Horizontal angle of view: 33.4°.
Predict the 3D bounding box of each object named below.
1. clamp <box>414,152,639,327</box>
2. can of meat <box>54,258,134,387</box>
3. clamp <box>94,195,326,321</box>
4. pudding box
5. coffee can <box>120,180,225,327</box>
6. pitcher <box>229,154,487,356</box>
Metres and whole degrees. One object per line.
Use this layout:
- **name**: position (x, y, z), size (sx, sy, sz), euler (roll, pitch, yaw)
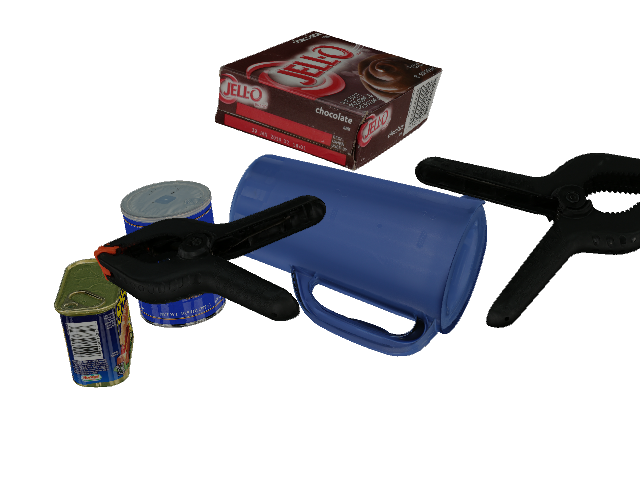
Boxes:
- **clamp**: position (0.193, -0.014, 0.833), size (0.210, 0.164, 0.036), euler (-8, -36, -6)
- **can of meat**: position (-0.206, 0.076, 0.990), size (0.057, 0.084, 0.102), euler (-5, 26, -2)
- **clamp**: position (-0.078, 0.007, 0.781), size (0.172, 0.039, 0.120), euler (5, 37, 20)
- **pudding box**: position (0.006, -0.083, 0.612), size (0.090, 0.039, 0.113), euler (21, 27, 20)
- **coffee can**: position (-0.168, 0.015, 1.232), size (0.103, 0.140, 0.103), euler (-4, 26, 2)
- **pitcher**: position (0.032, 0.004, 1.050), size (0.243, 0.145, 0.149), euler (17, 22, 20)
